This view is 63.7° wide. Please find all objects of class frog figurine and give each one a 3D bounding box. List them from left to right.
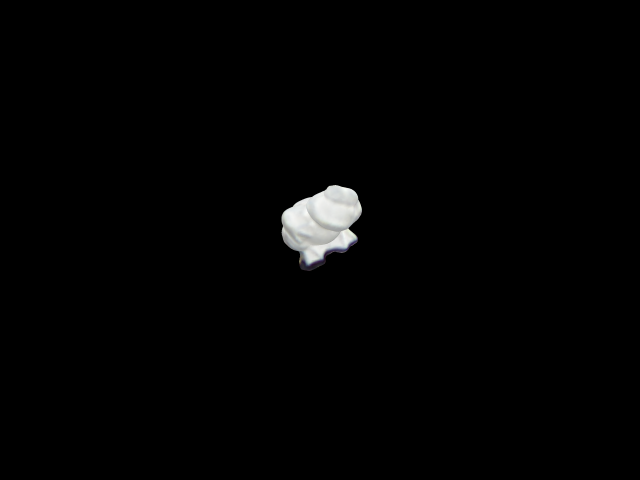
[{"bbox_3d":[0.003,-0.043,0.850,0.137,0.125,0.155,-11,-38,-9],"label":"frog figurine"}]
